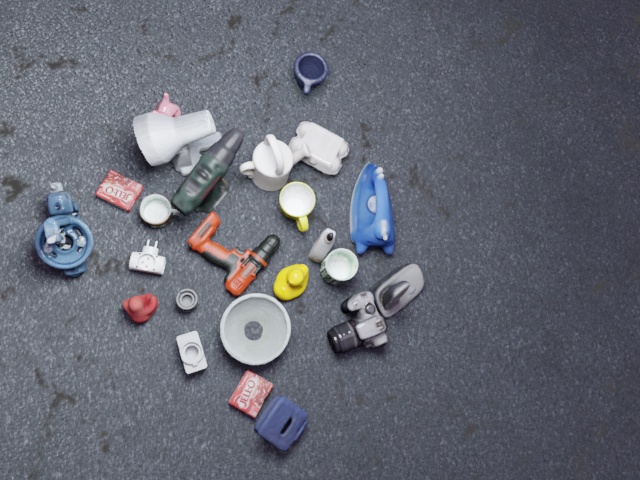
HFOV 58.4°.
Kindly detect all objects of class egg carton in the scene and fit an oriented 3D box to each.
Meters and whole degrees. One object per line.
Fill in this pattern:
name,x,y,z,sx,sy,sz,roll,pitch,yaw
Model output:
egg carton,-0.003,-0.240,1.504,0.150,0.069,0.107,26,74,-4

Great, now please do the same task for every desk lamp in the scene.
desk lamp,-0.327,-0.238,1.366,0.203,0.213,0.118,-14,81,-13

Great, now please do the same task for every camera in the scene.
camera,0.085,0.211,1.405,0.137,0.100,0.143,-20,82,-14

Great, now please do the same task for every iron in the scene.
iron,0.144,-0.097,1.463,0.119,0.141,0.258,0,78,-10

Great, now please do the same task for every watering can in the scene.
watering can,-0.110,-0.200,1.410,0.173,0.194,0.101,-39,87,-16

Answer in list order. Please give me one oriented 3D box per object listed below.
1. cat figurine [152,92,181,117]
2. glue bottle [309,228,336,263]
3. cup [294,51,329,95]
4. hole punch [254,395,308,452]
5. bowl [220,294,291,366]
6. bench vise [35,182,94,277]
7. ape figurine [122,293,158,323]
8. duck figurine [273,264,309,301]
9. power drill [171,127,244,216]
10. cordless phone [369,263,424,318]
cat figurine,-0.391,-0.302,1.418,0.067,0.117,0.128,12,76,-8
glue bottle,0.013,0.005,1.399,0.037,0.173,0.078,25,74,-4
cup,-0.032,-0.427,1.527,0.092,0.095,0.118,11,76,-8
hole punch,-0.085,0.425,1.330,0.101,0.091,0.109,35,74,-1
bowl,-0.156,0.214,1.372,0.167,0.074,0.167,2,77,-10
bench vise,-0.587,-0.030,1.267,0.122,0.219,0.207,-30,85,-15
ape figurine,-0.419,0.152,1.326,0.078,0.092,0.076,14,75,-7
duck figurine,-0.067,0.100,1.408,0.077,0.086,0.105,43,74,1
power drill,-0.262,-0.147,1.361,0.075,0.208,0.230,36,74,-1
cordless phone,0.206,0.115,1.406,0.148,0.185,0.094,-39,87,-16
